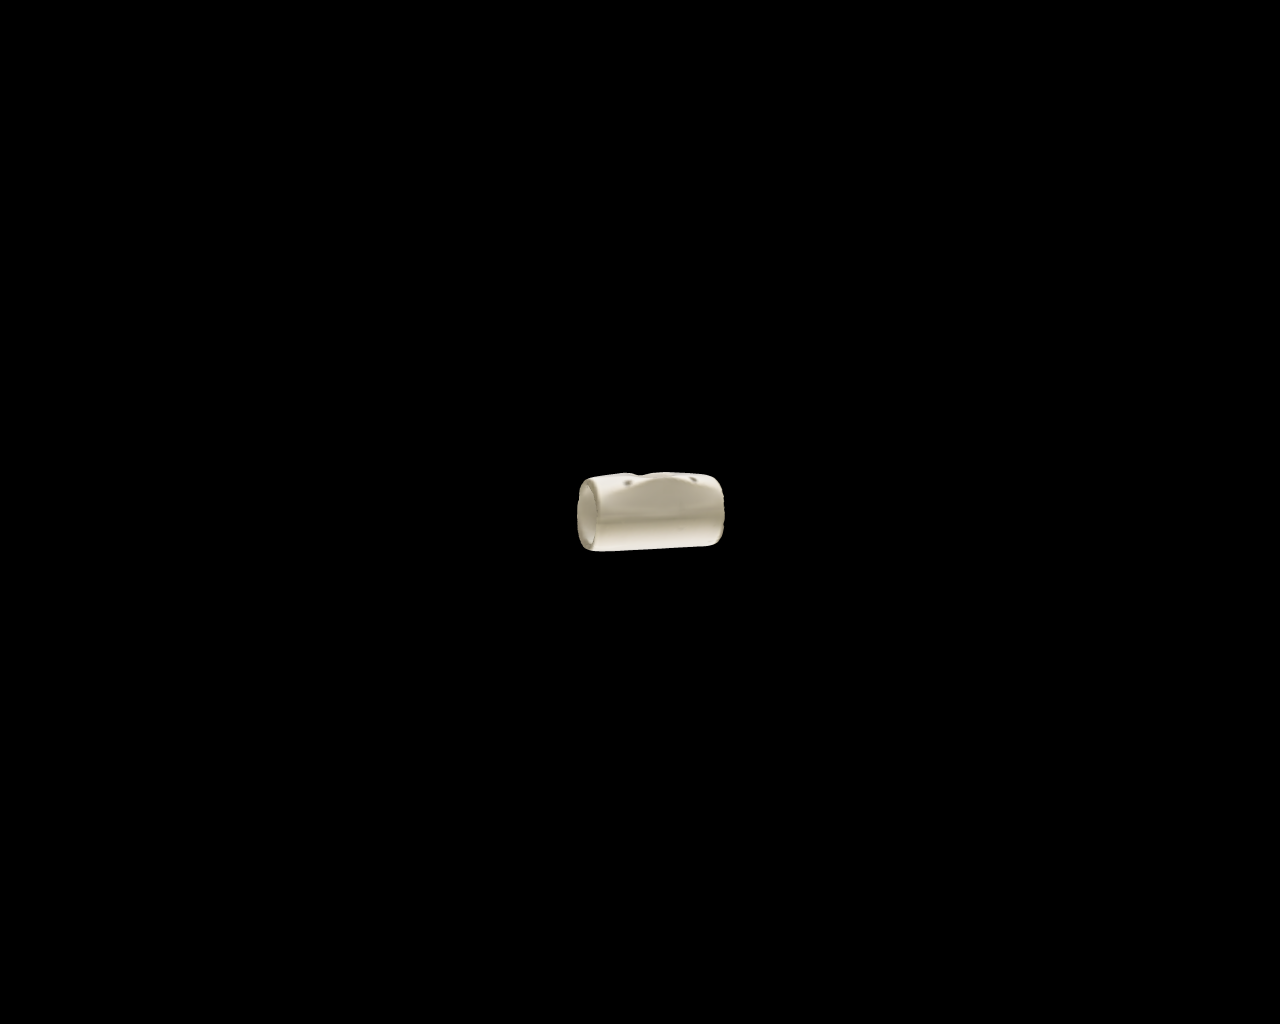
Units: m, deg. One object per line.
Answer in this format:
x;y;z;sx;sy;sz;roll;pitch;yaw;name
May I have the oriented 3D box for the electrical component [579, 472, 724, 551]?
0.001;-0.003;0.650;0.077;0.043;0.079;-2;8;-18;electrical component
